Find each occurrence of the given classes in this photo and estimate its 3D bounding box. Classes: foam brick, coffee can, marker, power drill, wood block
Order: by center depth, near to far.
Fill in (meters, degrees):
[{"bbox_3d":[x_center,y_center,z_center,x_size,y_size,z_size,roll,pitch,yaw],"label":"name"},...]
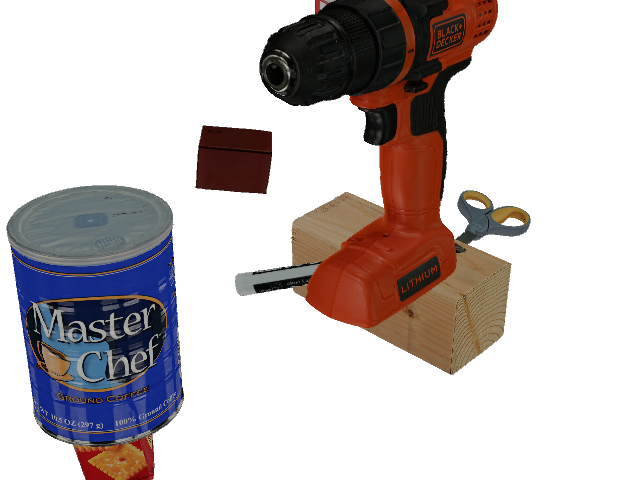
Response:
[{"bbox_3d":[0.032,-0.049,0.596,0.057,0.188,0.184,24,34,33],"label":"power drill"},{"bbox_3d":[-0.144,0.048,0.700,0.103,0.140,0.103,0,27,0],"label":"coffee can"},{"bbox_3d":[-0.010,0.028,0.873,0.121,0.020,0.020,-9,-2,15],"label":"marker"},{"bbox_3d":[0.076,0.038,1.066,0.206,0.091,0.090,26,40,35],"label":"wood block"},{"bbox_3d":[-0.092,-0.087,1.140,0.078,0.051,0.053,5,31,-3],"label":"foam brick"}]

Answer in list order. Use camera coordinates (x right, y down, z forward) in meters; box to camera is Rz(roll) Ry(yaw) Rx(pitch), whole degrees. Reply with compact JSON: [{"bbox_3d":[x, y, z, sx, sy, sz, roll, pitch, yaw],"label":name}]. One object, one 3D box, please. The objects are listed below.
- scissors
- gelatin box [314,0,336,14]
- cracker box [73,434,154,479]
[{"bbox_3d":[0.164,-0.021,1.207,0.201,0.016,0.096,-12,40,-45],"label":"scissors"},{"bbox_3d":[0.032,-0.216,0.983,0.030,0.089,0.073,31,-31,22],"label":"gelatin box"},{"bbox_3d":[-0.218,0.110,1.036,0.072,0.214,0.164,-12,35,-6],"label":"cracker box"}]
